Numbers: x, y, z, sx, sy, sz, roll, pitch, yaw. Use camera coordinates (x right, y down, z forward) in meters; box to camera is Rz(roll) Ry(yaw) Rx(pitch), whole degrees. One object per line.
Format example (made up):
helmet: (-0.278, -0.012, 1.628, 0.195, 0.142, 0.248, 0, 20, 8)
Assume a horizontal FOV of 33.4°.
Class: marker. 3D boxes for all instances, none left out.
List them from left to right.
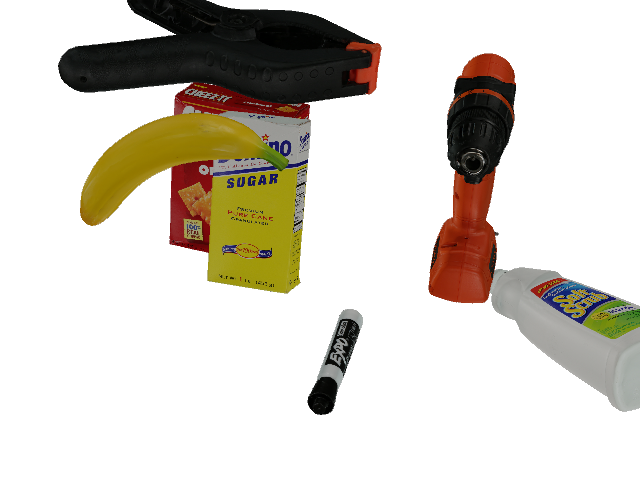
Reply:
marker: (0.011, 0.087, 0.772, 0.020, 0.020, 0.121, 0, 26, 14)

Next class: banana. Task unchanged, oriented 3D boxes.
banana: (-0.124, -0.059, 0.829, 0.198, 0.069, 0.037, -13, 22, 29)

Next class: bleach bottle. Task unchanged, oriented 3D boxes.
bleach bottle: (0.241, 0.080, 1.044, 0.102, 0.068, 0.251, -16, 22, -24)

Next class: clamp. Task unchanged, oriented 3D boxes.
clamp: (-0.056, -0.104, 0.593, 0.171, 0.039, 0.120, 13, 44, 15)

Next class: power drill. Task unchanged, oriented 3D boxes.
power drill: (0.128, -0.044, 0.891, 0.057, 0.188, 0.184, 10, 32, 10)

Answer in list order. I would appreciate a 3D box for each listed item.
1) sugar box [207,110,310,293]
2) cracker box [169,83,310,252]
sugar box: (-0.064, -0.040, 1.095, 0.093, 0.176, 0.048, 8, 16, 16)
cracker box: (-0.109, -0.083, 1.387, 0.164, 0.214, 0.072, 13, 28, 14)
